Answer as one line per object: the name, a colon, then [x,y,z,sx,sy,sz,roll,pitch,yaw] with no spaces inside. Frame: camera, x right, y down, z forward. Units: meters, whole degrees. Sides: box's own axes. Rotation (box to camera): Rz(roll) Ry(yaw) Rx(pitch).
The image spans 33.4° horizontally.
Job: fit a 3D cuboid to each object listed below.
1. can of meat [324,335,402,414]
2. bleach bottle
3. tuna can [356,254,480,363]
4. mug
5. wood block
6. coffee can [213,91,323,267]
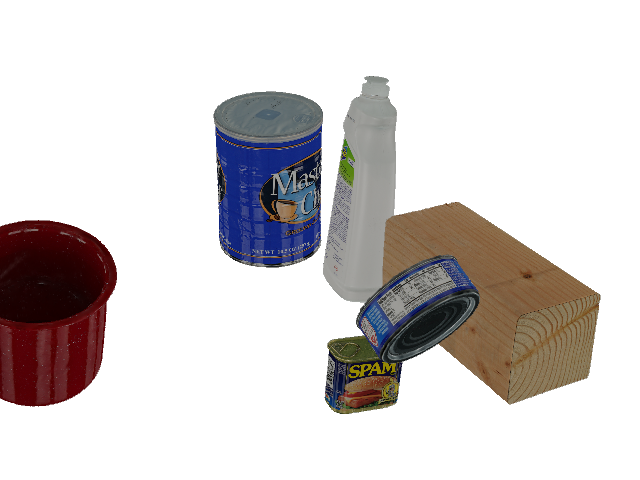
can of meat: [0.057,0.175,1.402,0.102,0.084,0.057,-5,25,-22]
bleach bottle: [0.053,-0.062,1.235,0.068,0.251,0.103,-2,23,-20]
tuna can: [0.070,0.050,0.756,0.086,0.034,0.086,-27,-25,-14]
mug: [-0.183,0.053,0.652,0.093,0.082,0.117,36,46,24]
wood block: [0.149,0.050,0.983,0.090,0.090,0.206,-13,30,-25]
coffee can: [-0.049,-0.060,1.033,0.103,0.140,0.103,0,31,0]
